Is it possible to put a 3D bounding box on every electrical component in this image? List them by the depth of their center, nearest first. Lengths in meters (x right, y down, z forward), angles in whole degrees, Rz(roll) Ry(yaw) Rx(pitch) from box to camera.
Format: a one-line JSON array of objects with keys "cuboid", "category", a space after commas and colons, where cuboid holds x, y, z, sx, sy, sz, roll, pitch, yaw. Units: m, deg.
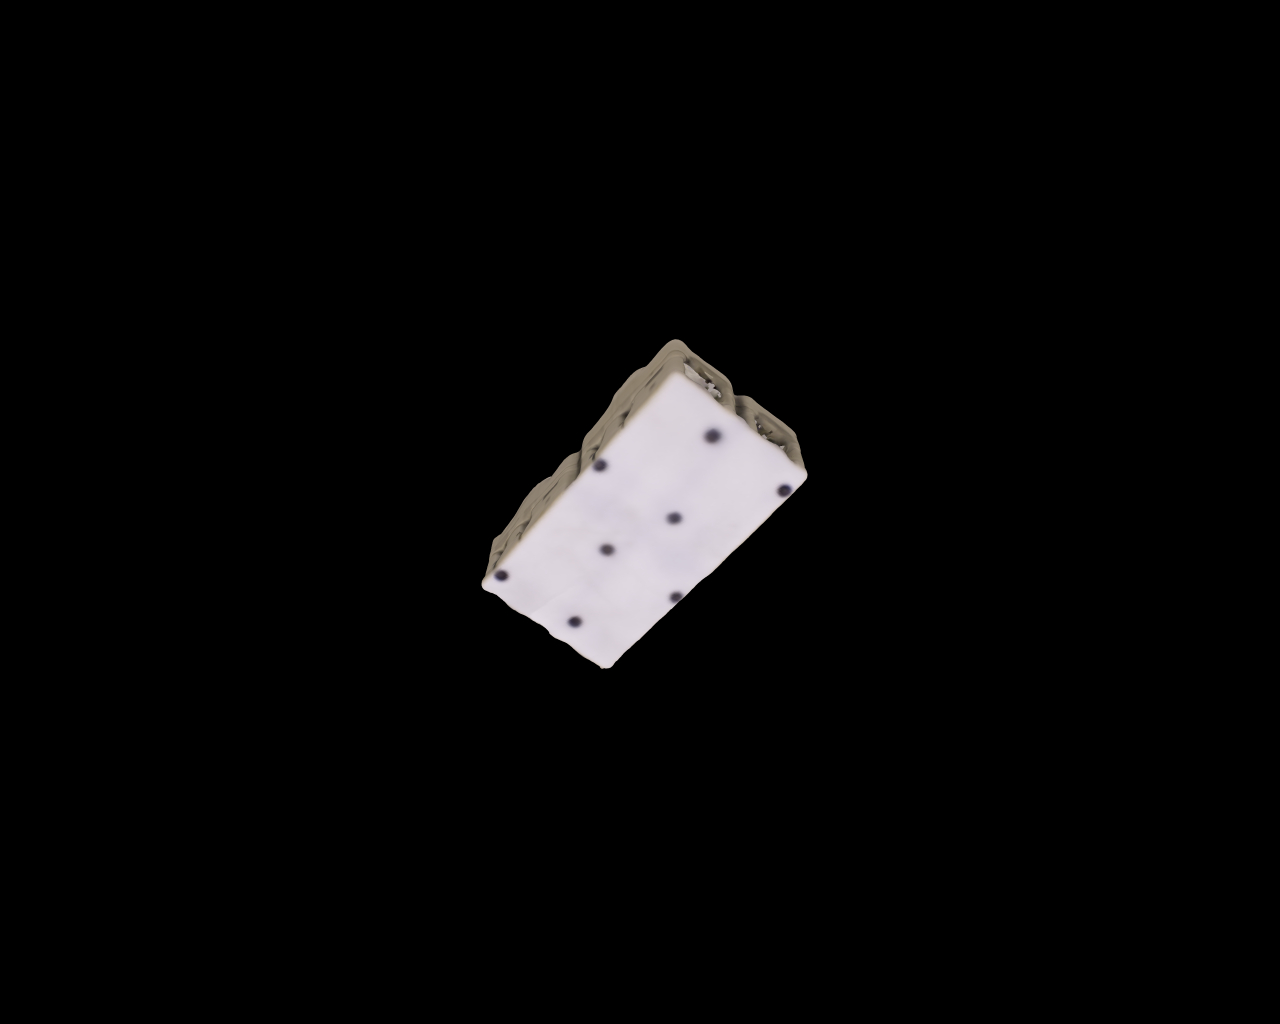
[{"cuboid": [0.001, -0.003, 0.650, 0.105, 0.186, 0.060, 36, 24, -18], "category": "electrical component"}]
